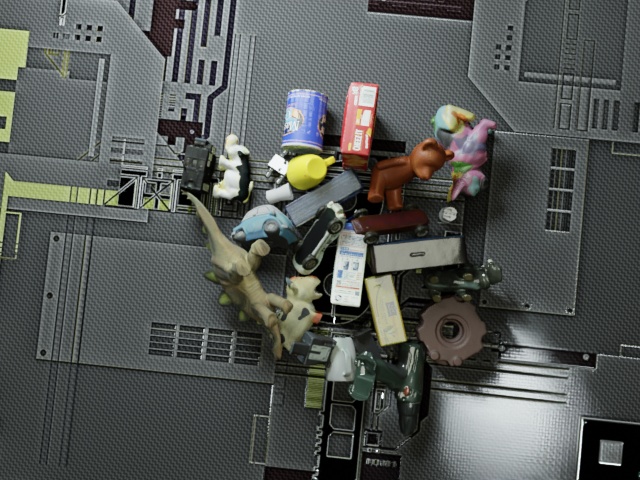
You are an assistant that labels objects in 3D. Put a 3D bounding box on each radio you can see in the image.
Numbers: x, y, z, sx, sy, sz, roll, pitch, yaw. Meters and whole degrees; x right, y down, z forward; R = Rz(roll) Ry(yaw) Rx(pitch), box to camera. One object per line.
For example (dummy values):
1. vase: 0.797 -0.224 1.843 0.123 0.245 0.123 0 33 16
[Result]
1. radio: 0.233 0.034 1.321 0.230 0.131 0.073 -5 90 0

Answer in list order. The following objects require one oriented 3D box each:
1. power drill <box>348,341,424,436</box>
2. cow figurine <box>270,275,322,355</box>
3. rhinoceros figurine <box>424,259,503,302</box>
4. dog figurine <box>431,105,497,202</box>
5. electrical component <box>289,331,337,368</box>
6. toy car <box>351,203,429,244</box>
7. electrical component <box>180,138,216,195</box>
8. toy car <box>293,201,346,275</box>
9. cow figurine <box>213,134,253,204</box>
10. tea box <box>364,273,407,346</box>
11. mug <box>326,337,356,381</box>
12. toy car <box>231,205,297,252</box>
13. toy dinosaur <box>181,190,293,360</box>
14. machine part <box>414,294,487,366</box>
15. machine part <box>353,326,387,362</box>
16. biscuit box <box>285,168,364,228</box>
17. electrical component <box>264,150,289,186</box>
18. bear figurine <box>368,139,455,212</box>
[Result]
1. power drill: 0.172 0.356 1.300 0.207 0.086 0.232 16 81 -30
2. cow figurine: -0.059 0.176 1.350 0.127 0.085 0.195 31 90 -3
3. rhinoceros figurine: 0.355 0.099 1.334 0.190 0.112 0.073 -9 104 13
4. dog figurine: 0.345 -0.205 1.343 0.192 0.108 0.219 21 91 1
5. electrical component: -0.024 0.263 1.297 0.119 0.048 0.074 12 96 -26
6. toy car: 0.171 -0.038 1.306 0.202 0.053 0.089 -10 59 -19
7. electrical component: -0.303 -0.185 1.348 0.058 0.115 0.134 11 88 -3
8. toy car: -0.003 -0.004 1.331 0.201 0.056 0.074 -56 45 20
9. cow figurine: -0.211 -0.181 1.369 0.098 0.068 0.167 12 92 -4
10. tea box: 0.160 0.170 1.336 0.068 0.098 0.169 -14 89 1
11. mug: 0.055 0.294 1.333 0.081 0.109 0.107 -1 77 -5
12. toy car: -0.140 -0.034 1.355 0.162 0.109 0.103 -9 63 16
13. toy dinosaur: -0.203 0.075 1.293 0.105 0.199 0.471 -26 93 -41
14. machine part: 0.329 0.226 1.351 0.179 0.056 0.179 0 87 1
15. machine part: 0.123 0.291 1.363 0.084 0.039 0.138 -14 89 6
16. biscuit box: 0.012 -0.105 1.367 0.203 0.059 0.063 -30 86 0
17. electrical component: -0.099 -0.188 1.383 0.063 0.021 0.094 32 77 10
18. bear figurine: 0.222 -0.159 1.304 0.196 0.120 0.132 -12 68 40
